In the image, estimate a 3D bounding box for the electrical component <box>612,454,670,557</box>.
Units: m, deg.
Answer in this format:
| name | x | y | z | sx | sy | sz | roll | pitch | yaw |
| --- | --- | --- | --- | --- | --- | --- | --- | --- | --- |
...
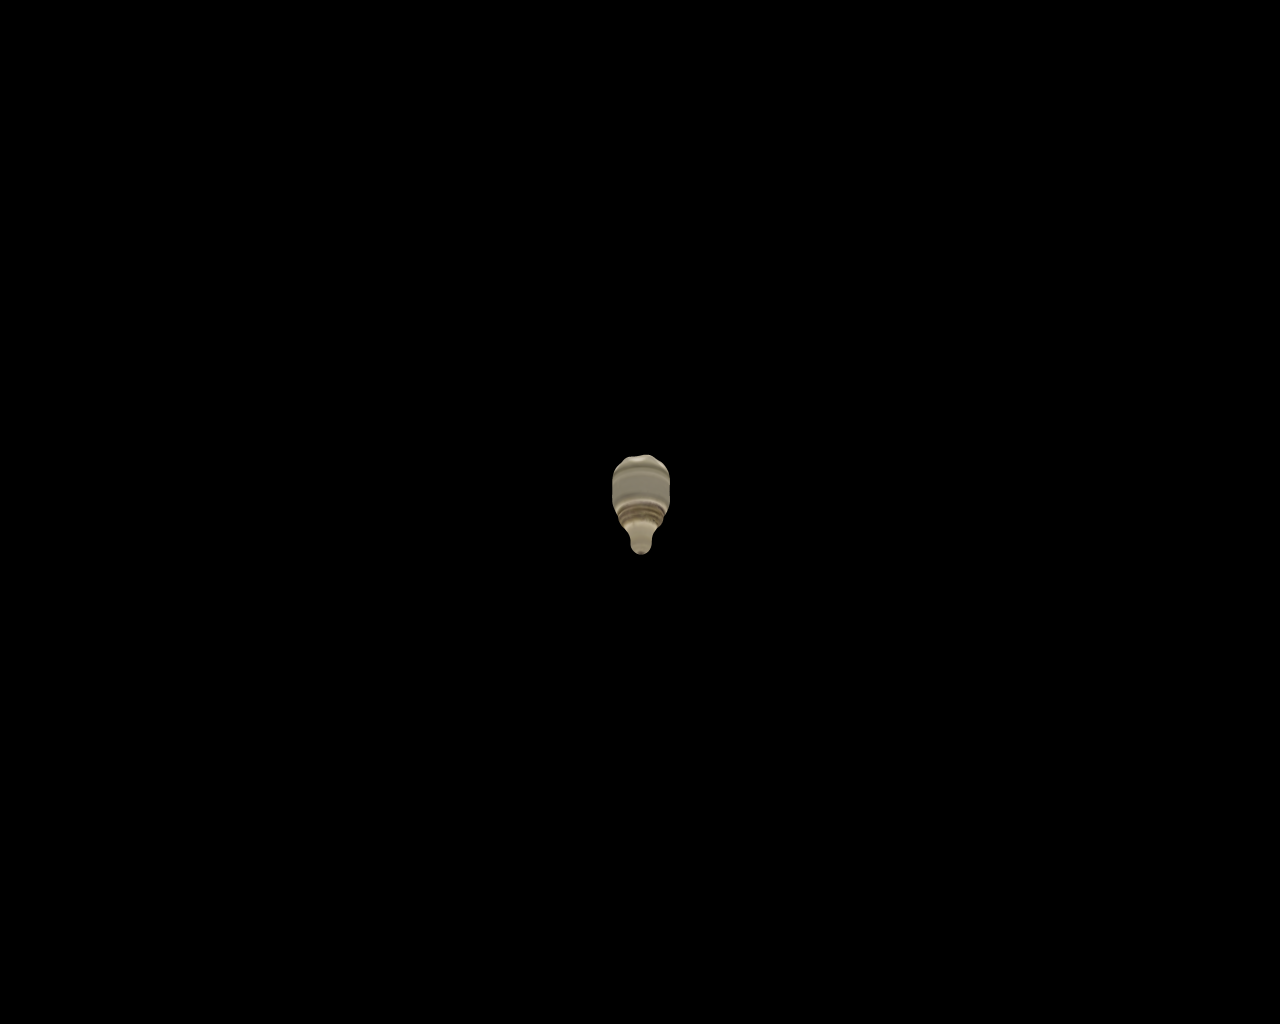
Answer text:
| name | x | y | z | sx | sy | sz | roll | pitch | yaw |
| --- | --- | --- | --- | --- | --- | --- | --- | --- | --- |
| electrical component | 0.001 | -0.003 | 0.650 | 0.035 | 0.061 | 0.035 | 0 | -26 | 0 |
